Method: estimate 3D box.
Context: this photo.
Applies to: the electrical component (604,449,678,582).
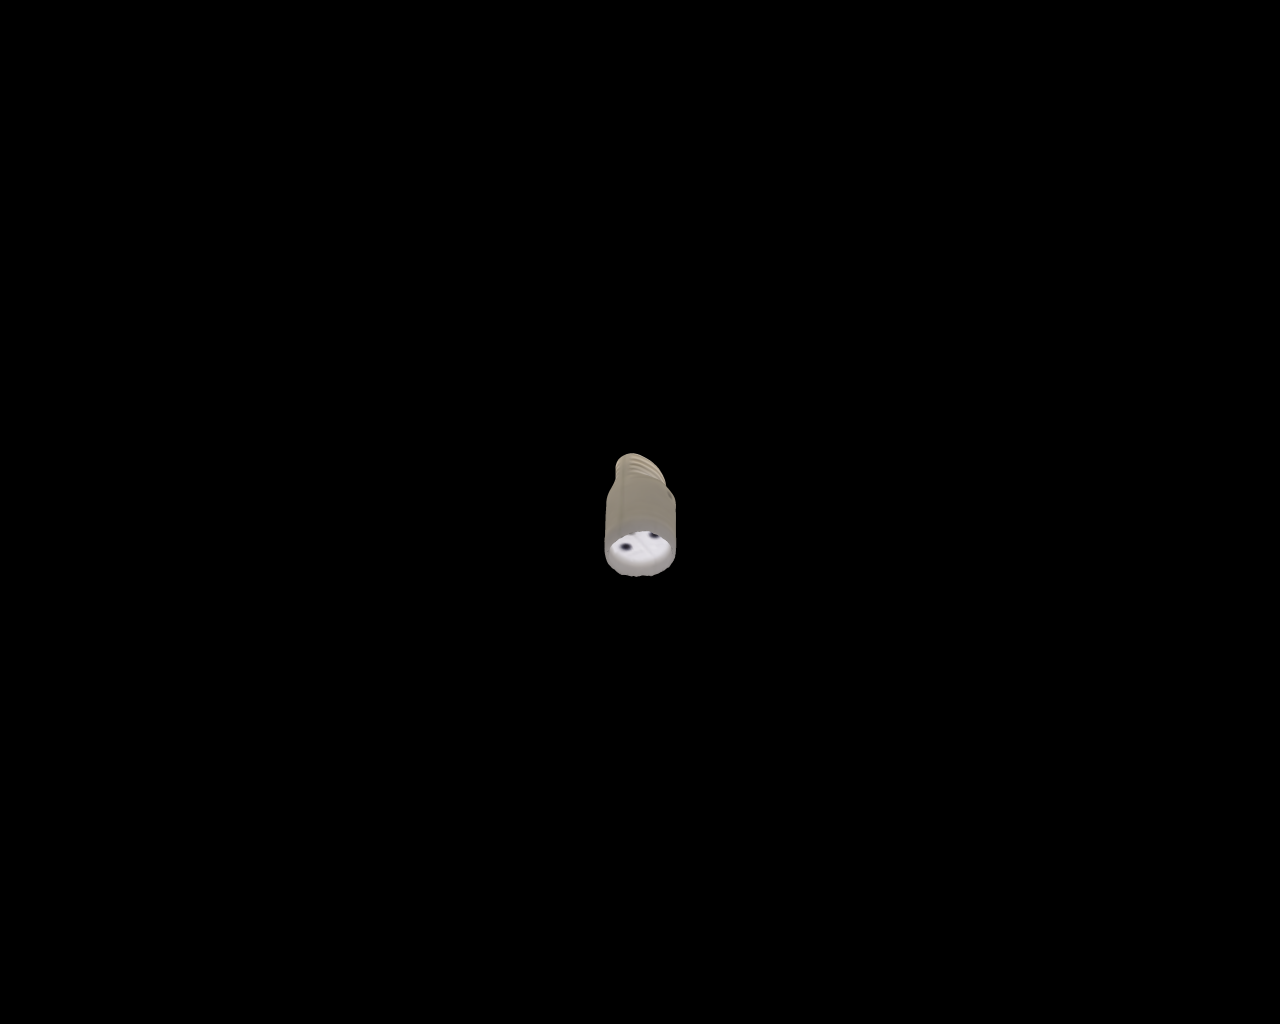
[{"bbox_3d":[0.001,-0.003,0.650,0.043,0.081,0.043,0,-44,0],"label":"electrical component"}]
